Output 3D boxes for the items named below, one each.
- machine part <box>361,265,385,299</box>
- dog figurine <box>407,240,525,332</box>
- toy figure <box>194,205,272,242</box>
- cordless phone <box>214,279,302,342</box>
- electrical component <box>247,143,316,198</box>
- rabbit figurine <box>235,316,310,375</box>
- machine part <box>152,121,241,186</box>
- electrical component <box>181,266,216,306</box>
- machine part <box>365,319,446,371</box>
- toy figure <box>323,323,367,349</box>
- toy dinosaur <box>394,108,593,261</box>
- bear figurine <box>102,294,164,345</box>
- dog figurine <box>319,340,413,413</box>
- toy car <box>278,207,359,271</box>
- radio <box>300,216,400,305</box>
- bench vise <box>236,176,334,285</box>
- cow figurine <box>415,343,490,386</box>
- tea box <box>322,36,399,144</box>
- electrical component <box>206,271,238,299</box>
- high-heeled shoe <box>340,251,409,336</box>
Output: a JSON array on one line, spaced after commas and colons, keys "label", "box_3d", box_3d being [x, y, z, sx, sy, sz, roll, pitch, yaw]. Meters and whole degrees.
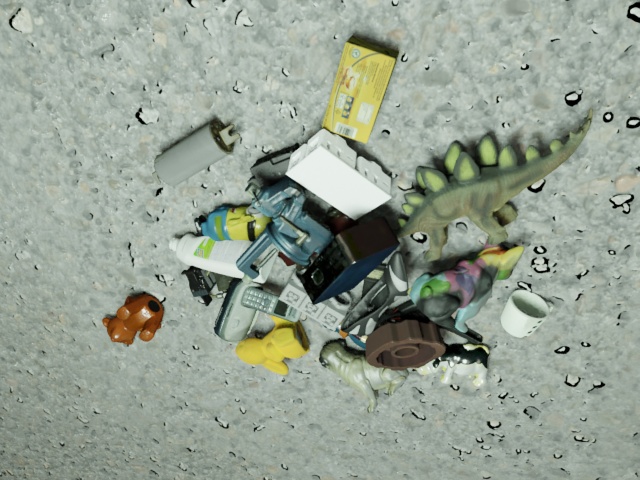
[{"label": "machine part", "box_3d": [0.122, 0.111, 1.242, 0.084, 0.039, 0.138, 7, 119, 1]}, {"label": "dog figurine", "box_3d": [0.306, 0.069, 1.093, 0.191, 0.109, 0.219, 22, 111, -40]}, {"label": "toy figure", "box_3d": [-0.190, -0.035, 1.216, 0.180, 0.082, 0.089, -8, 128, 14]}, {"label": "cordless phone", "box_3d": [-0.143, 0.180, 1.257, 0.184, 0.089, 0.146, 21, 86, -14]}, {"label": "electrical component", "box_3d": [-0.084, -0.127, 1.146, 0.134, 0.058, 0.114, -20, 111, 24]}, {"label": "rabbit figurine", "box_3d": [-0.122, 0.262, 1.349, 0.173, 0.122, 0.162, -20, 137, 3]}, {"label": "machine part", "box_3d": [-0.271, -0.183, 1.152, 0.243, 0.079, 0.079, -23, 111, 26]}, {"label": "electrical component", "box_3d": [-0.287, 0.107, 1.326, 0.048, 0.075, 0.119, -14, 111, 23]}, {"label": "machine part", "box_3d": [0.191, 0.239, 1.219, 0.179, 0.056, 0.179, -4, 144, -3]}, {"label": "toy figure", "box_3d": [0.080, 0.219, 1.301, 0.154, 0.058, 0.064, 27, 153, -3]}, {"label": "toy dinosaur", "box_3d": [0.300, -0.090, 1.036, 0.472, 0.105, 0.198, -23, 111, 26]}, {"label": "bear figurine", "box_3d": [-0.512, 0.227, 1.428, 0.196, 0.132, 0.120, -33, 104, 22]}, {"label": "dog figurine", "box_3d": [0.111, 0.299, 1.328, 0.172, 0.121, 0.190, -41, 85, -3]}, {"label": "toy car", "box_3d": [-0.002, -0.004, 1.198, 0.202, 0.053, 0.089, -30, 103, 23]}, {"label": "radio", "box_3d": [0.055, 0.048, 1.121, 0.073, 0.131, 0.229, 60, 146, 17]}, {"label": "bench vise", "box_3d": [-0.098, -0.006, 1.109, 0.223, 0.129, 0.240, 32, 110, -34]}, {"label": "cow figurine", "box_3d": [0.312, 0.285, 1.273, 0.167, 0.068, 0.098, 3, 114, 9]}, {"label": "tea box", "box_3d": [0.074, -0.280, 1.008, 0.098, 0.068, 0.169, 21, 122, 2]}, {"label": "electrical component", "box_3d": [-0.230, 0.098, 1.305, 0.078, 0.045, 0.102, -11, 87, 14]}, {"label": "high-heeled shoe", "box_3d": [0.111, 0.118, 1.165, 0.145, 0.086, 0.248, -10, 133, -4]}]
